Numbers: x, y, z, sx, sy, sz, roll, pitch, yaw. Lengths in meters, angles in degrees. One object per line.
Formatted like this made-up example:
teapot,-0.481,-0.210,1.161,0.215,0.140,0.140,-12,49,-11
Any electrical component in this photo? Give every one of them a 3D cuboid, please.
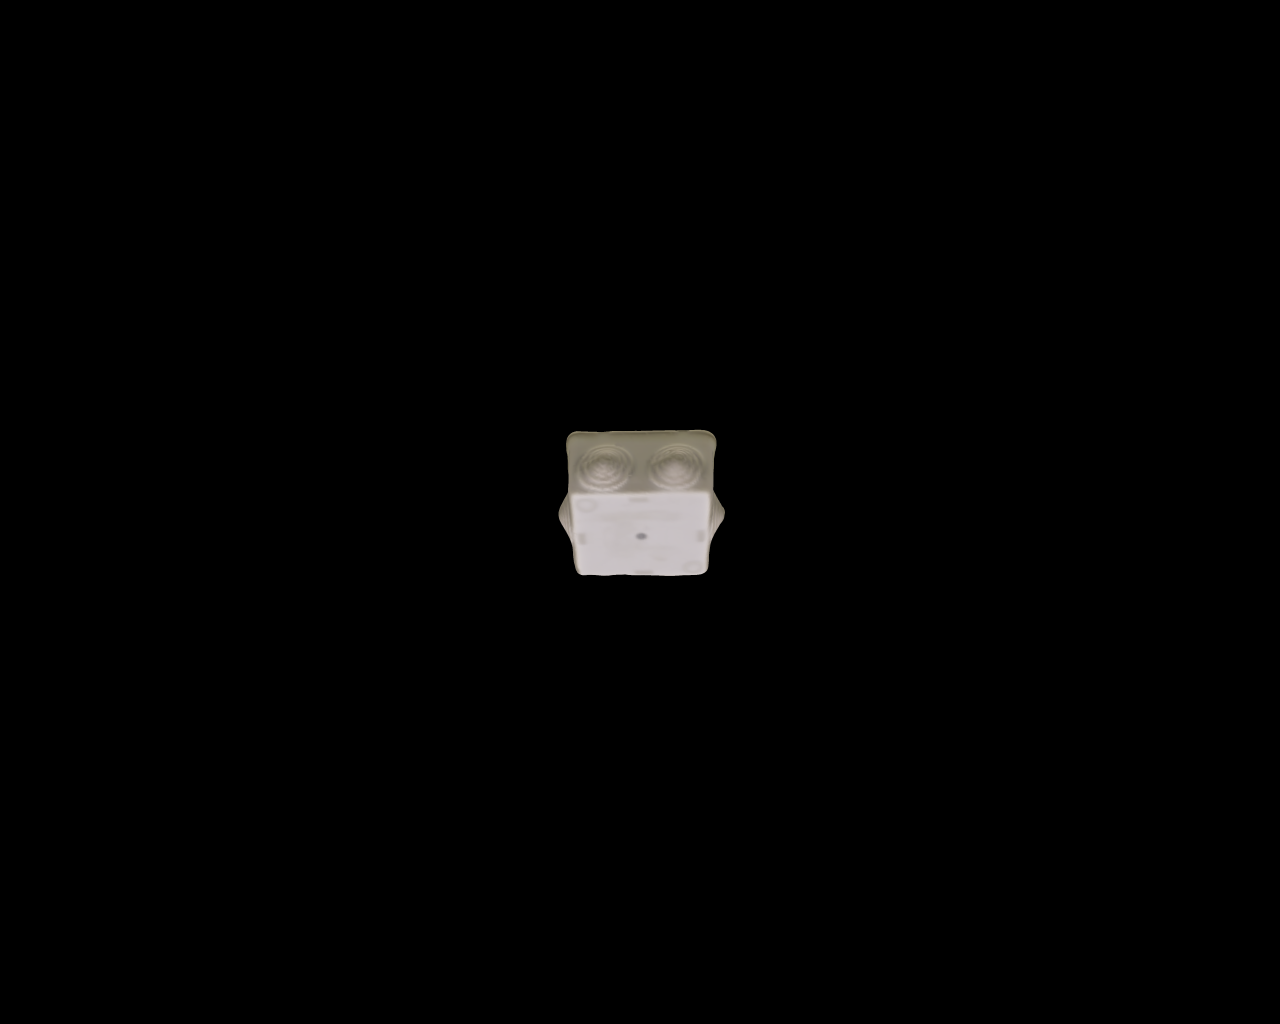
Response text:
electrical component,0.001,-0.003,0.650,0.100,0.048,0.099,0,-39,0
